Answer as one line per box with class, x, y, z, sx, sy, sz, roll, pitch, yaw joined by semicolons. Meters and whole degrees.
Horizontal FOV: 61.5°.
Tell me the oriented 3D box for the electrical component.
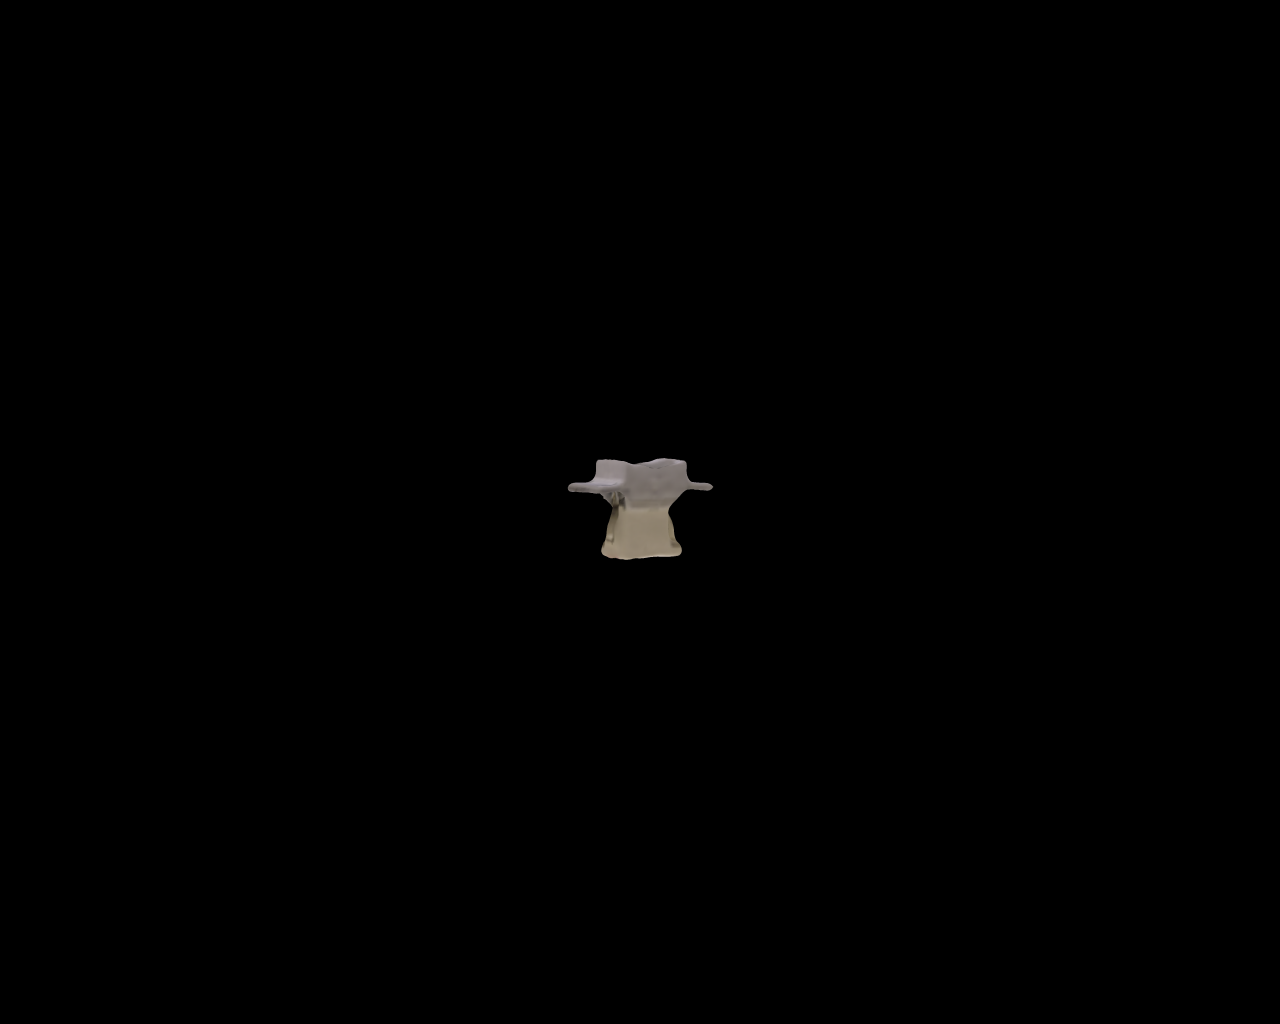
electrical component;0.001;-0.003;0.650;0.081;0.063;0.042;-2;4;-27
